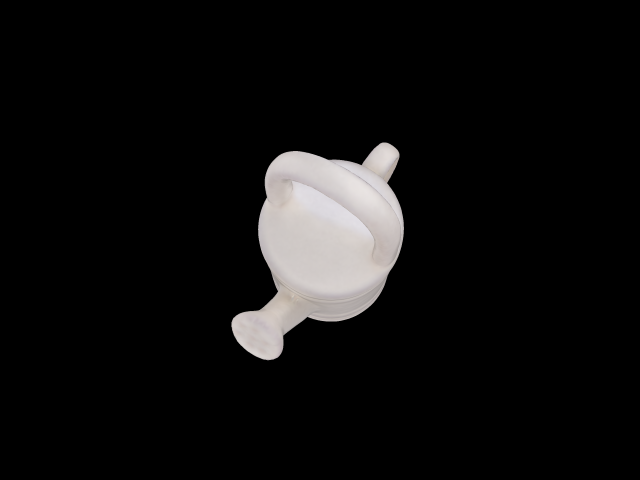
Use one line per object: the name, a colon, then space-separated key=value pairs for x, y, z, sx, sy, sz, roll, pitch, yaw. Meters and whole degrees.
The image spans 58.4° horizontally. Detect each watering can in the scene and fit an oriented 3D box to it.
watering can: x=0.006 y=0.003 z=0.400 sx=0.101 sy=0.194 sz=0.173 roll=11 pitch=75 yaw=3
